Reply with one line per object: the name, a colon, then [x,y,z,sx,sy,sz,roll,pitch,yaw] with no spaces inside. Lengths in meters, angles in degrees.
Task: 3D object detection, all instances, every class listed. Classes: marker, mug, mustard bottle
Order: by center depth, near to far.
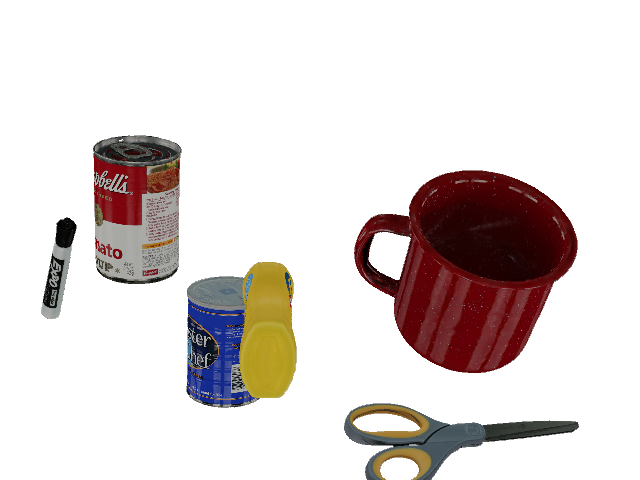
mug: [0.076,0.018,0.604,0.117,0.081,0.093,12,43,1]
marker: [-0.256,0.027,1.044,0.020,0.121,0.020,13,36,-10]
mustard bottle: [-0.057,0.078,1.148,0.058,0.096,0.191,0,28,-3]

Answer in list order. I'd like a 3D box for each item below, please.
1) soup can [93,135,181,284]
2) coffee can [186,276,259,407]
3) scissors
soup can: [-0.145,-0.025,0.845,0.068,0.102,0.068,3,22,-2]
coffee can: [-0.121,0.129,1.373,0.103,0.140,0.103,2,18,-1]
scissors: [0.119,0.175,0.881,0.201,0.016,0.096,7,41,-1]
